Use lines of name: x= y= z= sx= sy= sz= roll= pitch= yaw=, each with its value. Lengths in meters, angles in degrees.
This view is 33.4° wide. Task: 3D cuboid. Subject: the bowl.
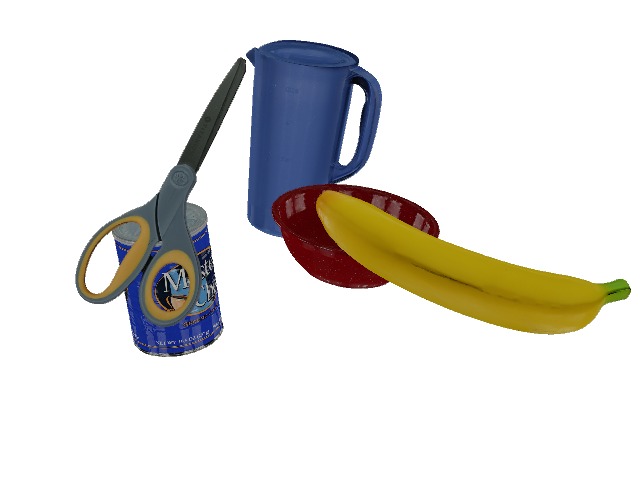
bowl: x=0.031 y=0.001 z=1.024 sx=0.162 sy=0.055 sz=0.162 roll=6 pitch=25 yaw=-3

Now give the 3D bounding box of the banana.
banana: x=0.077 y=0.016 z=0.625 sx=0.198 sy=0.037 sz=0.069 roll=20 pitch=18 yaw=16

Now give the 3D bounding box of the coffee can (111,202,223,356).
coffee can: x=-0.166 y=0.041 z=1.170 sx=0.103 sy=0.140 sz=0.103 roll=-5 pitch=25 yaw=2

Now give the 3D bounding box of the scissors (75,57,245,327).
scissors: x=-0.088 y=-0.025 z=0.750 sx=0.096 sy=0.202 sz=0.016 roll=42 pitch=-3 yaw=4

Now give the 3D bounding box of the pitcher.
pitcher: x=-0.021 y=-0.128 z=1.375 sx=0.144 sy=0.243 sz=0.149 roll=-2 pitch=25 yaw=-22
